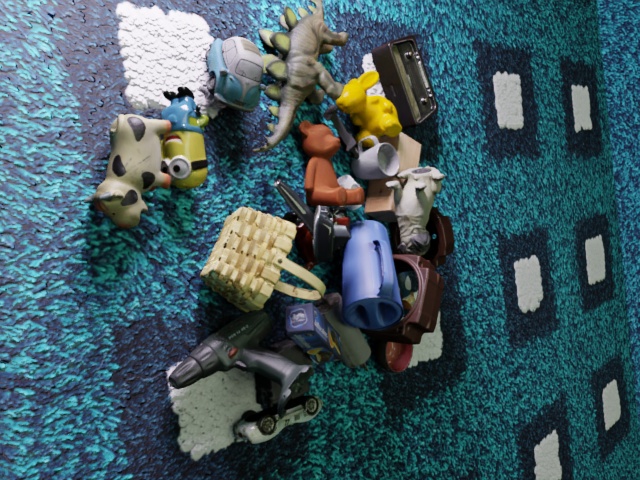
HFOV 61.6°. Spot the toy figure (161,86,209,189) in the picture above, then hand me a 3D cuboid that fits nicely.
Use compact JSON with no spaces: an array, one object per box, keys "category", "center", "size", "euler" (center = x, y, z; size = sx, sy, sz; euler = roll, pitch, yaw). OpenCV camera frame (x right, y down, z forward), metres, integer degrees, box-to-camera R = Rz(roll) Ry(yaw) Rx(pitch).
[{"category":"toy figure","center":[-0.248,-0.184,0.990],"size":[0.089,0.082,0.180],"euler":[3,83,-41]}]

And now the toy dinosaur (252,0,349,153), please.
[{"category":"toy dinosaur","center":[-0.050,-0.372,1.176],"size":[0.198,0.105,0.471],"euler":[22,63,-32]}]

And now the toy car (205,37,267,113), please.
[{"category":"toy car","center":[-0.157,-0.335,1.045],"size":[0.109,0.103,0.162],"euler":[13,54,-41]}]

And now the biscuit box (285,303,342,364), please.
[{"category":"biscuit box","center":[-0.010,0.196,1.109],"size":[0.202,0.059,0.063],"euler":[56,27,-55]}]

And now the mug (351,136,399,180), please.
[{"category":"mug","center":[0.123,-0.195,1.316],"size":[0.081,0.107,0.109],"euler":[-43,110,-38]}]

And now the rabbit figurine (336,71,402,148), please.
[{"category":"rabbit figurine","center":[0.110,-0.329,1.304],"size":[0.173,0.122,0.162],"euler":[17,71,-40]}]

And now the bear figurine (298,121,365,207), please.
[{"category":"bear figurine","center":[0.022,-0.172,1.210],"size":[0.120,0.132,0.195],"euler":[-2,94,-56]}]

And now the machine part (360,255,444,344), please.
[{"category":"machine part","center":[0.181,0.138,1.280],"size":[0.087,0.202,0.201],"euler":[33,66,-43]}]

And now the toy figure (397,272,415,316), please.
[{"category":"toy figure","center":[0.218,0.140,1.415],"size":[0.064,0.058,0.154],"euler":[-33,111,-28]}]

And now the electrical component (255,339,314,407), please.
[{"category":"electrical component","center":[-0.074,0.275,1.135],"size":[0.134,0.058,0.114],"euler":[-13,98,-42]}]

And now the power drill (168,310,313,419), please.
[{"category":"power drill","center":[-0.134,0.243,1.005],"size":[0.232,0.207,0.085],"euler":[-43,150,-44]}]

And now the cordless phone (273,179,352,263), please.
[{"category":"cordless phone","center":[-0.027,-0.051,1.078],"size":[0.089,0.146,0.184],"euler":[-41,98,8]}]

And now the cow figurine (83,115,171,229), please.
[{"category":"cow figurine","center":[-0.325,-0.116,0.912],"size":[0.127,0.086,0.194],"euler":[5,86,-49]}]

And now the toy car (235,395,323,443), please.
[{"category":"toy car","center":[-0.081,0.364,1.110],"size":[0.201,0.074,0.056],"euler":[-9,90,-42]}]

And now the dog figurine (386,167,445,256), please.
[{"category":"dog figurine","center":[0.244,-0.070,1.314],"size":[0.172,0.121,0.190],"euler":[-31,121,-35]}]

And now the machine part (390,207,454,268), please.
[{"category":"machine part","center":[0.266,-0.006,1.396],"size":[0.056,0.179,0.179],"euler":[-11,95,-45]}]

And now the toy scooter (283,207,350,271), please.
[{"category":"toy scooter","center":[-0.002,-0.004,1.209],"size":[0.184,0.075,0.135],"euler":[-10,93,-40]}]

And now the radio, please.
[{"category":"radio","center":[0.233,-0.426,1.455],"size":[0.131,0.073,0.229],"euler":[-36,111,-38]}]

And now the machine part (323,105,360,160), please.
[{"category":"machine part","center":[0.051,-0.256,1.270],"size":[0.138,0.039,0.084],"euler":[52,15,-44]}]

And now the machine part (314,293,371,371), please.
[{"category":"machine part","center":[0.050,0.209,1.241],"size":[0.079,0.079,0.243],"euler":[-45,116,-35]}]
